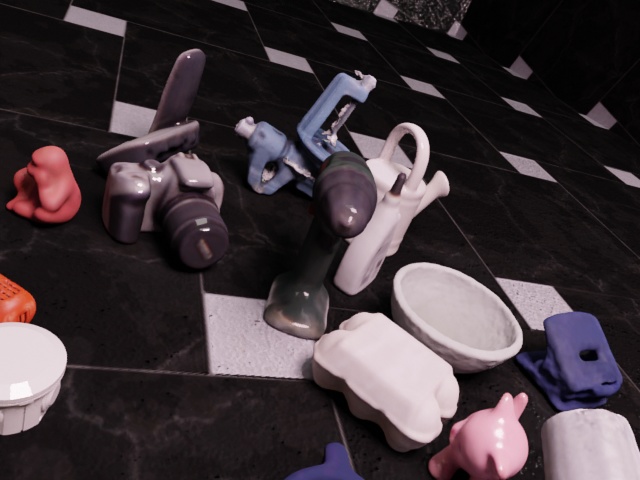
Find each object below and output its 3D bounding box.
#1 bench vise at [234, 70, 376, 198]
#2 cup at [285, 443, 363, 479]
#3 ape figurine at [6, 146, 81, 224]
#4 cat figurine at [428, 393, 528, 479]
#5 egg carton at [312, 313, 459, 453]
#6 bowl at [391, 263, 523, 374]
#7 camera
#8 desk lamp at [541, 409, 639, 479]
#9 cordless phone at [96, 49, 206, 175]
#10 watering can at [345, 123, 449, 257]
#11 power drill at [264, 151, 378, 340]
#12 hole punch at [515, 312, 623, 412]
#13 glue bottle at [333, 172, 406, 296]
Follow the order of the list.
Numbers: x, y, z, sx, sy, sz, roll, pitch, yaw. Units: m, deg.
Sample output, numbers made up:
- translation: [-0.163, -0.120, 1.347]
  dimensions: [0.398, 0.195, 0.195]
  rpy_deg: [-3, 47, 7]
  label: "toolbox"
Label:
- translation: [-0.013, -0.157, 0.863]
  dimensions: [0.208, 0.220, 0.121]
  rpy_deg: [3, 35, -30]
  label: "bench vise"
- translation: [-0.004, 0.213, 0.404]
  dimensions: [0.092, 0.095, 0.117]
  rpy_deg: [18, 30, -8]
  label: "cup"
- translation: [-0.307, -0.065, 0.646]
  dimensions: [0.076, 0.092, 0.077]
  rpy_deg: [0, 37, -33]
  label: "ape figurine"
- translation: [0.162, 0.186, 0.534]
  dimensions: [0.067, 0.118, 0.128]
  rpy_deg: [38, 33, 24]
  label: "cat figurine"
- translation: [0.068, 0.142, 0.590]
  dimensions: [0.150, 0.069, 0.107]
  rpy_deg: [35, 32, 20]
  label: "egg carton"
- translation: [0.153, 0.106, 0.699]
  dimensions: [0.167, 0.075, 0.167]
  rpy_deg: [17, 31, -10]
  label: "bowl"
- translation: [-0.171, -0.037, 0.683]
  dimensions: [0.144, 0.101, 0.136]
  rpy_deg: [0, 37, -34]
  label: "camera"
- translation: [0.149, 0.226, 0.367]
  dimensions: [0.118, 0.213, 0.203]
  rpy_deg: [17, 30, -9]
  label: "desk lamp"
- translation: [-0.219, -0.170, 0.779]
  dimensions: [0.094, 0.185, 0.148]
  rpy_deg: [26, 30, 6]
  label: "cordless phone"
- translation: [0.111, -0.081, 0.850]
  dimensions: [0.173, 0.194, 0.100]
  rpy_deg: [-13, 45, -45]
  label: "watering can"
- translation: [0.006, 0.002, 0.632]
  dimensions: [0.075, 0.208, 0.229]
  rpy_deg: [19, 30, -6]
  label: "power drill"
- translation: [0.327, 0.153, 0.725]
  dimensions: [0.109, 0.091, 0.101]
  rpy_deg: [2, 36, -31]
  label: "hole punch"
- translation: [0.073, -0.011, 0.734]
  dimensions: [0.037, 0.173, 0.078]
  rpy_deg: [34, 32, 19]
  label: "glue bottle"
